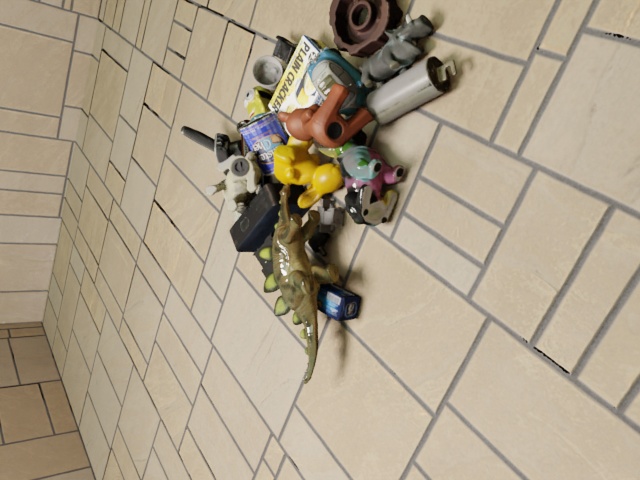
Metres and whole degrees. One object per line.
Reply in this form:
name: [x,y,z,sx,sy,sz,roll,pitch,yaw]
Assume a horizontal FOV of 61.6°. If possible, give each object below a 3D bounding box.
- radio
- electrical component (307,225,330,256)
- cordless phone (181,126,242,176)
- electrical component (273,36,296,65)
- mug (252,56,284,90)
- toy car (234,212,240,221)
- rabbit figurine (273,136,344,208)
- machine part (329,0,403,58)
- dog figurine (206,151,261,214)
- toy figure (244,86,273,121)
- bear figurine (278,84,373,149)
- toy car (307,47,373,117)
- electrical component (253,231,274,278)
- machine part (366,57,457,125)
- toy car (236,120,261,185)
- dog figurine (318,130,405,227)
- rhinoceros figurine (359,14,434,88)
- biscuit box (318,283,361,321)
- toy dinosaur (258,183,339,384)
radio: [-0.137,-0.055,1.433,0.229,0.131,0.073,-47,57,38]
electrical component: [-0.003,-0.004,1.356,0.094,0.021,0.063,54,126,37]
cordless phone: [-0.332,-0.283,1.614,0.088,0.184,0.147,-55,24,25]
electrical component: [-0.085,-0.504,1.438,0.119,0.075,0.047,43,120,37]
mug: [-0.124,-0.448,1.470,0.107,0.110,0.080,-74,-5,-85]
toy car: [-0.233,-0.130,1.607,0.073,0.056,0.202,-33,65,44]
rabbit figurine: [-0.023,-0.158,1.310,0.173,0.122,0.162,18,123,15]
machine part: [0.100,-0.504,1.214,0.180,0.056,0.179,4,96,41]
dog figurine: [-0.201,-0.152,1.455,0.172,0.190,0.121,-44,82,9]
toy figure: [-0.161,-0.347,1.517,0.082,0.089,0.180,-26,77,32]
bear figurine: [0.003,-0.268,1.188,0.132,0.120,0.196,-51,31,0]
toy car: [0.037,-0.356,1.221,0.109,0.103,0.161,-38,99,29]
electrical component: [-0.105,0.055,1.424,0.134,0.058,0.115,54,132,13]
machine part: [0.180,-0.307,1.114,0.243,0.079,0.079,-21,73,48]
toy car: [-0.199,-0.247,1.550,0.053,0.089,0.202,-7,83,12]
dog figurine: [0.078,-0.150,1.209,0.219,0.108,0.191,39,120,49]
rhinoceros figurine: [0.164,-0.396,1.147,0.190,0.073,0.112,-33,53,46]
biscuit box: [0.009,0.133,1.305,0.203,0.063,0.059,23,105,47]
toy dinosaur: [-0.050,0.095,1.258,0.198,0.105,0.471,-27,70,52]
